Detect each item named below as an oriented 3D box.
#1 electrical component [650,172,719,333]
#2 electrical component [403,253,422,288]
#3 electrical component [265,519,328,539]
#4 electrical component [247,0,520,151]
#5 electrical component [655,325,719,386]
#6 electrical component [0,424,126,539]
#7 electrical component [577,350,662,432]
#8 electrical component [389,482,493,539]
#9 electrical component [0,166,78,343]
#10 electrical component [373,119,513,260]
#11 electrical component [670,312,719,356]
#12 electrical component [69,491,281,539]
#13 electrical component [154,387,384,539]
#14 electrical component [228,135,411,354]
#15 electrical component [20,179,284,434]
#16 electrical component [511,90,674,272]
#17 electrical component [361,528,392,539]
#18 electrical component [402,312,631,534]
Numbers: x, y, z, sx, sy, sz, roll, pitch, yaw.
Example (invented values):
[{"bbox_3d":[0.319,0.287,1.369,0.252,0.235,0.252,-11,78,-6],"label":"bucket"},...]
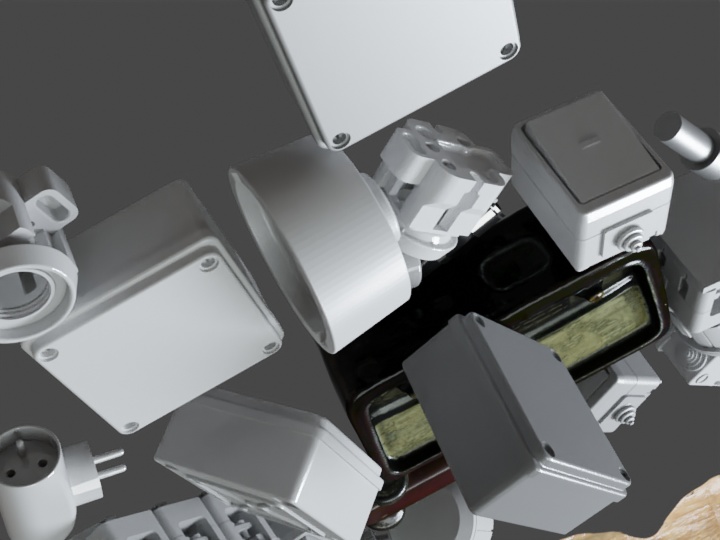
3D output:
[{"bbox_3d":[0.273,-0.028,0.752,0.150,0.089,0.061,-23,144,-10],"label":"electrical component"},{"bbox_3d":[0.000,0.000,0.637,0.078,0.040,0.040,-18,143,-16],"label":"electrical component"},{"bbox_3d":[-0.068,0.211,0.827,0.096,0.061,0.062,-36,144,8],"label":"electrical component"},{"bbox_3d":[0.008,-0.123,0.478,0.109,0.056,0.108,-28,145,-2],"label":"electrical component"},{"bbox_3d":[0.318,0.056,0.921,0.100,0.048,0.099,7,131,-40],"label":"electrical component"},{"bbox_3d":[-0.183,0.129,0.661,0.079,0.043,0.077,-16,142,-20],"label":"electrical component"},{"bbox_3d":[0.171,0.077,0.802,0.061,0.096,0.061,7,130,-40],"label":"electrical component"},{"bbox_3d":[0.069,0.212,0.910,0.080,0.080,0.051,-42,148,16],"label":"electrical component"},{"bbox_3d":[-0.165,-0.004,0.501,0.078,0.057,0.058,-33,144,5],"label":"electrical component"},{"bbox_3d":[0.039,-0.043,0.598,0.078,0.058,0.057,6,128,-40],"label":"electrical component"},{"bbox_3d":[0.274,0.021,0.823,0.080,0.080,0.051,-38,138,11],"label":"electrical component"},{"bbox_3d":[-0.137,0.202,0.731,0.089,0.061,0.150,-47,158,21],"label":"electrical component"},{"bbox_3d":[-0.056,0.125,0.688,0.108,0.109,0.056,52,54,-54],"label":"electrical component"},{"bbox_3d":[-0.015,-0.019,0.551,0.060,0.108,0.108,-29,145,-11],"label":"electrical component"},{"bbox_3d":[-0.111,0.022,0.572,0.109,0.056,0.108,-29,145,-1],"label":"electrical component"},{"bbox_3d":[0.136,-0.051,0.622,0.062,0.096,0.061,-24,145,-9],"label":"electrical component"},{"bbox_3d":[-0.009,0.253,0.935,0.081,0.043,0.043,-30,145,-1],"label":"electrical component"},{"bbox_3d":[0.092,0.091,0.632,0.056,0.108,0.109,-41,141,21],"label":"electrical component"}]
